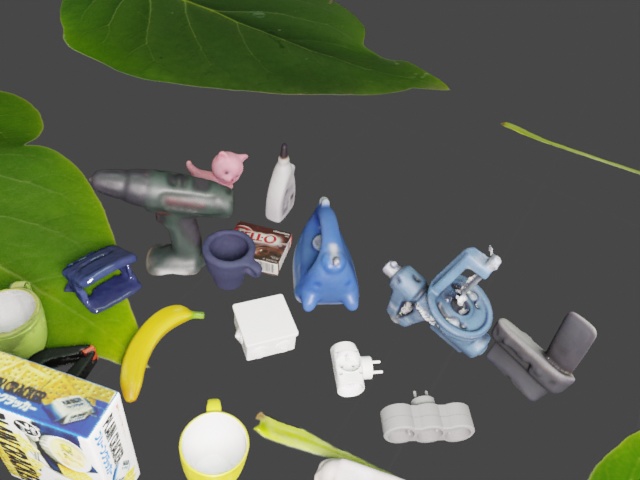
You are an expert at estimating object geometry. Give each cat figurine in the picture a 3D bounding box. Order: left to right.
[{"bbox_3d":[-0.212,-0.141,1.173,0.128,0.118,0.067,0,45,-9],"label":"cat figurine"}]

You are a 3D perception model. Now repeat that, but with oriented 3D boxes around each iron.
[{"bbox_3d":[0.010,0.004,1.046,0.119,0.141,0.258,0,45,-9],"label":"iron"}]

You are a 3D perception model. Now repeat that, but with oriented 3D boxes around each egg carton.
[{"bbox_3d":[0.057,0.355,0.750,0.150,0.069,0.107,16,45,7],"label":"egg carton"}]

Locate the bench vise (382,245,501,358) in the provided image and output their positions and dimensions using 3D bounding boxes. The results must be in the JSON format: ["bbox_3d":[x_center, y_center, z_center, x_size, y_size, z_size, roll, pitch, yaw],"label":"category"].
[{"bbox_3d":[0.198,0.084,0.938,0.207,0.220,0.121,16,45,8],"label":"bench vise"}]

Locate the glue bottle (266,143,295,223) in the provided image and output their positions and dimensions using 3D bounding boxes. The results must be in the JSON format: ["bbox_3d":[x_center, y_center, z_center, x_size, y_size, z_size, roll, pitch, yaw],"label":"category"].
[{"bbox_3d":[-0.074,-0.119,1.134,0.037,0.173,0.078,22,46,14],"label":"glue bottle"}]

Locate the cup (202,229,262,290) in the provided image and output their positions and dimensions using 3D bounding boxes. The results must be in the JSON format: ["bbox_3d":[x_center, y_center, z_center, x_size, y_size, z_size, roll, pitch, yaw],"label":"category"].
[{"bbox_3d":[-0.149,0.049,1.008,0.117,0.095,0.092,30,48,20],"label":"cup"}]

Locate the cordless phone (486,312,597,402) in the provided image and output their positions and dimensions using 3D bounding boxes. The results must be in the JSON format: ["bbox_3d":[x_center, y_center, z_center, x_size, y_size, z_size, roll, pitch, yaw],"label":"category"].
[{"bbox_3d":[0.357,0.156,0.917,0.094,0.185,0.147,-28,55,-32],"label":"cordless phone"}]

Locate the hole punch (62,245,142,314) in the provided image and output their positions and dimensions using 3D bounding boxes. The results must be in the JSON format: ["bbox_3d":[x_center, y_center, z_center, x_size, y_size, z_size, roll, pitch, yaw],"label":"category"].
[{"bbox_3d":[-0.373,0.053,0.970,0.100,0.091,0.109,37,51,26],"label":"hole punch"}]

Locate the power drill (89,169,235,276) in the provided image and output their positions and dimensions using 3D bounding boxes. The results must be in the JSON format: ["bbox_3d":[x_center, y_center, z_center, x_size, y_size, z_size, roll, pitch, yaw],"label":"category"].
[{"bbox_3d":[-0.263,-0.034,0.991,0.230,0.208,0.075,-2,45,-11],"label":"power drill"}]
